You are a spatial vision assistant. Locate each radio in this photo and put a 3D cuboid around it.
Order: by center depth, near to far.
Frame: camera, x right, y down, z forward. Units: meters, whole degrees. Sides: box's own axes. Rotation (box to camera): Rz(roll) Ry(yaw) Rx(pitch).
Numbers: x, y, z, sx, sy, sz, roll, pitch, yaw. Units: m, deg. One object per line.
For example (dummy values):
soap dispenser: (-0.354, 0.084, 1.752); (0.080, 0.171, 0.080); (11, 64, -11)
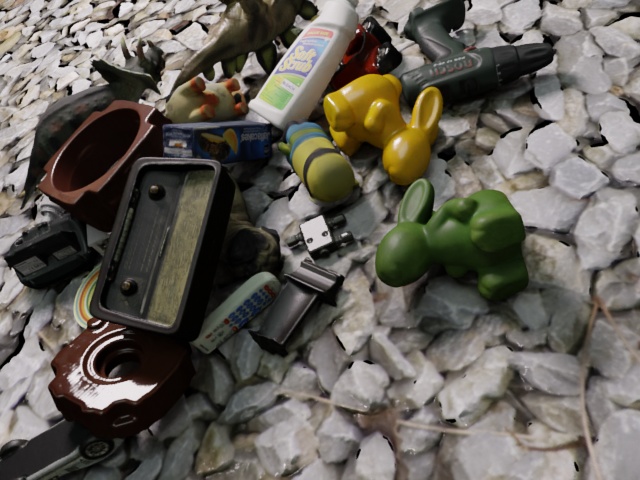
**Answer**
radio: (-0.201, 0.007, 0.699); (0.131, 0.073, 0.229); (7, 72, 12)

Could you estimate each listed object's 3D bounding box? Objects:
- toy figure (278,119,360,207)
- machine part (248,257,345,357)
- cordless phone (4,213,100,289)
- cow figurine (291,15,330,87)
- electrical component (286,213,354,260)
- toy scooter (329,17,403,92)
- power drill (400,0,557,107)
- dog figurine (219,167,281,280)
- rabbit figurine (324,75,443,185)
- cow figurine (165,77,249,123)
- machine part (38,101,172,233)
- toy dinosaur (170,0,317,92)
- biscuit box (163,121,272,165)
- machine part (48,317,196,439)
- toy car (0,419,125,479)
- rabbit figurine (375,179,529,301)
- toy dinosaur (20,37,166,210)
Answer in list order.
toy figure: (-0.009, -0.124, 0.822); (0.082, 0.089, 0.180); (-32, 52, 6)
machine part: (-0.031, 0.088, 0.709); (0.084, 0.039, 0.139); (28, 68, 29)
cordless phone: (-0.457, -0.014, 0.942); (0.147, 0.088, 0.184); (-24, 39, 5)
cow figurine: (-0.023, -0.349, 1.010); (0.098, 0.068, 0.167); (-15, 52, 18)
electrical component: (-0.002, -0.002, 0.773); (0.094, 0.021, 0.063); (-23, 51, 4)
toy scooter: (0.068, -0.305, 0.933); (0.135, 0.075, 0.184); (-41, 33, 24)
power drill: (0.234, -0.311, 0.877); (0.232, 0.085, 0.207); (-19, 58, 11)
dog figurine: (-0.125, -0.033, 0.807); (0.191, 0.121, 0.172); (16, 70, 17)
rabbit figurine: (0.109, -0.158, 0.805); (0.162, 0.121, 0.173); (-26, 64, -10)
cow figurine: (-0.194, -0.230, 0.939); (0.127, 0.085, 0.195); (-13, 10, 27)
machine part: (-0.328, -0.119, 0.855); (0.202, 0.087, 0.201); (20, 69, 38)
toy dinosaur: (-0.126, -0.408, 1.006); (0.471, 0.198, 0.105); (-37, 51, -7)
biscuit box: (-0.153, -0.153, 0.846); (0.063, 0.059, 0.202); (11, 18, 28)
machine part: (-0.254, 0.164, 0.693); (0.179, 0.056, 0.179); (-2, 38, 1)
toy car: (-0.333, 0.269, 0.687); (0.202, 0.056, 0.074); (-29, 44, -3)
rabbit figurine: (0.145, -0.006, 0.652); (0.170, 0.121, 0.159); (-15, 45, 8)
toy dinosaur: (-0.432, -0.212, 0.992); (0.405, 0.192, 0.131); (-37, 49, -8)
